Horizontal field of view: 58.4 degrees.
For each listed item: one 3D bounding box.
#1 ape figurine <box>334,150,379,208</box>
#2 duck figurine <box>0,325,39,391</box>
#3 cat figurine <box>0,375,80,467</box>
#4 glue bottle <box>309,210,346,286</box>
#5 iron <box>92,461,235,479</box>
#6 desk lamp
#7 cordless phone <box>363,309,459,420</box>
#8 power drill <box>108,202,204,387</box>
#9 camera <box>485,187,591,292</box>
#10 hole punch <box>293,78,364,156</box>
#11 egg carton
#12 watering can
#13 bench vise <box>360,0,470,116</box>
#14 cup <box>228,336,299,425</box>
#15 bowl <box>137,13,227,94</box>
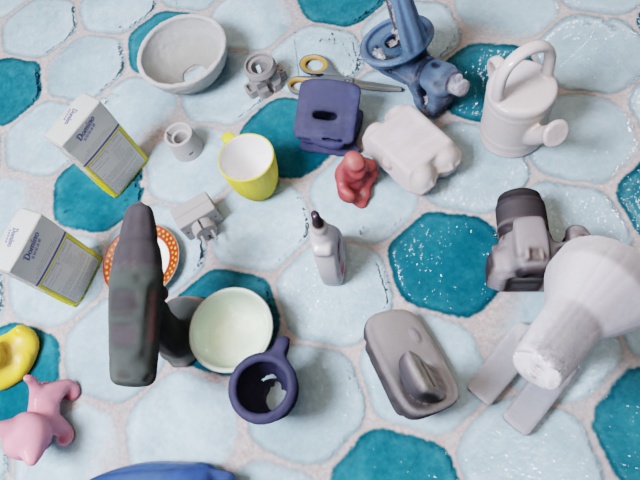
[{"bbox_3d":[0.054,-0.103,0.882,0.078,0.092,0.076,-33,65,-5],"label":"ape figurine"},{"bbox_3d":[-0.485,0.171,0.863,0.077,0.086,0.105,29,75,21],"label":"duck figurine"},{"bbox_3d":[-0.397,0.250,0.795,0.067,0.118,0.128,-10,65,6],"label":"cat figurine"},{"bbox_3d":[0.007,0.003,0.799,0.037,0.173,0.078,-4,66,9],"label":"glue bottle"},{"bbox_3d":[-0.245,0.337,0.717,0.258,0.142,0.118,-2,66,9],"label":"iron"},{"bbox_3d":[0.282,0.117,0.677,0.117,0.214,0.203,37,78,23],"label":"desk lamp"},{"bbox_3d":[0.109,0.143,0.713,0.094,0.185,0.147,-29,65,-3],"label":"cordless phone"},{"bbox_3d":[-0.223,0.091,0.783,0.075,0.209,0.229,-4,66,9],"label":"power drill"},{"bbox_3d":[0.300,-0.006,0.790,0.143,0.101,0.137,-3,66,9],"label":"camera"},{"bbox_3d":[0.015,-0.198,0.931,0.108,0.091,0.101,9,69,14],"label":"hole punch"},{"bbox_3d":[0.141,-0.142,0.896,0.107,0.069,0.150,-39,66,-8],"label":"egg carton"},{"bbox_3d":[0.295,-0.206,0.827,0.101,0.194,0.172,-45,66,-10],"label":"watering can"},{"bbox_3d":[0.150,-0.311,0.885,0.207,0.220,0.121,25,73,19],"label":"bench vise"},{"bbox_3d":[-0.062,0.192,0.772,0.091,0.095,0.118,16,71,17],"label":"cup"},{"bbox_3d":[-0.239,-0.324,1.041,0.167,0.075,0.167,-4,66,9],"label":"bowl"}]
